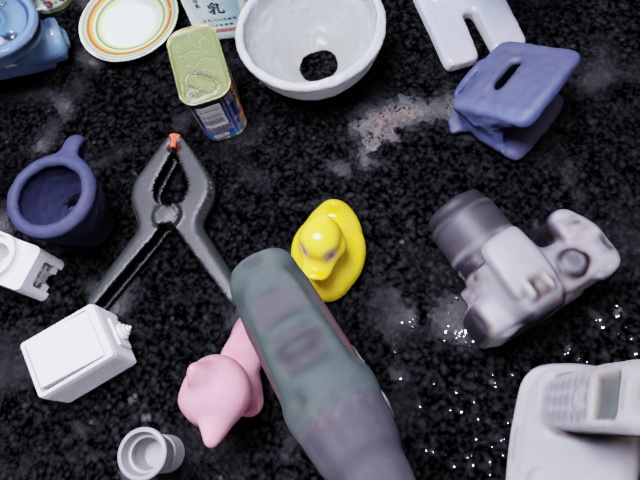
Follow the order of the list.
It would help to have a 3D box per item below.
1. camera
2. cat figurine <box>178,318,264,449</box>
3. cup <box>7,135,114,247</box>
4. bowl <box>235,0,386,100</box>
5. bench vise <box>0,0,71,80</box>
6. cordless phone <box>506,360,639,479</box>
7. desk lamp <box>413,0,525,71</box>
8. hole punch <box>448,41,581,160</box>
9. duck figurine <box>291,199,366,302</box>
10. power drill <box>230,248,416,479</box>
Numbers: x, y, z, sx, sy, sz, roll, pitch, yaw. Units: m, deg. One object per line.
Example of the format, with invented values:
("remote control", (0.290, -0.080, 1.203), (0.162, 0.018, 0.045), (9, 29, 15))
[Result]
("camera", (0.178, 0.009, 0.533), (0.143, 0.101, 0.136), (-31, 69, -5))
("cat figurine", (-0.081, 0.117, 0.516), (0.067, 0.118, 0.128), (20, 73, 14))
("cup", (-0.259, -0.043, 0.609), (0.091, 0.095, 0.118), (7, 71, 10))
("bowl", (-0.007, -0.222, 0.655), (0.167, 0.075, 0.167), (-2, 70, 6))
("bench vise", (-0.414, -0.231, 0.630), (0.207, 0.220, 0.121), (-43, 70, -9))
("cordless phone", (0.204, 0.161, 0.429), (0.094, 0.185, 0.147), (9, 71, 10))
("desk lamp", (0.156, -0.331, 0.601), (0.118, 0.214, 0.203), (-18, 69, 0))
("hole punch", (0.198, -0.155, 0.597), (0.101, 0.091, 0.109), (36, 78, 18))
("duck figurine", (0.005, 0.002, 0.565), (0.077, 0.086, 0.104), (9, 71, 10))
("power drill", (0.011, 0.121, 0.454), (0.075, 0.208, 0.229), (-32, 69, -5))
